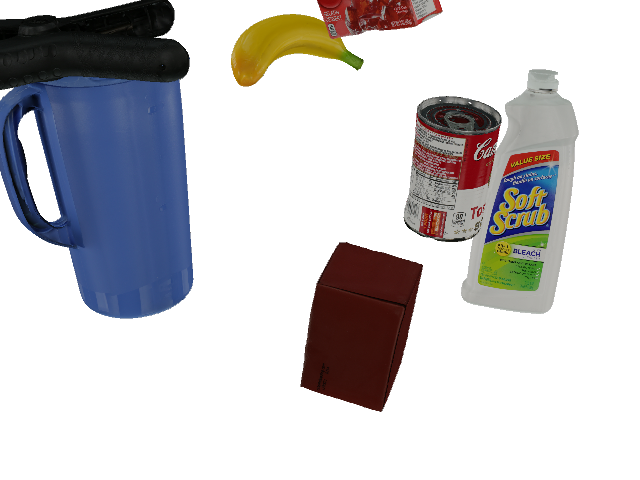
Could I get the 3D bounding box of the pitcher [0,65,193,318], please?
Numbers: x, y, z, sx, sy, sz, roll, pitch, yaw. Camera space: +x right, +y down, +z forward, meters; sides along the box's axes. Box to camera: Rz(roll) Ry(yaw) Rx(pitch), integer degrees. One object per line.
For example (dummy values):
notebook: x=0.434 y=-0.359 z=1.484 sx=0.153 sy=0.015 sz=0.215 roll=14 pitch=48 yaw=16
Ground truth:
pitcher: x=-0.189 y=-0.051 z=0.960 sx=0.149 sy=0.243 sz=0.145 roll=-1 pitch=29 yaw=5

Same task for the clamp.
clamp: x=-0.163 y=-0.121 z=0.657 sx=0.171 sy=0.039 sz=0.120 roll=-1 pitch=21 yaw=-2

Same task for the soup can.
soup can: x=0.106 y=-0.058 z=0.876 sx=0.068 sy=0.102 sz=0.068 roll=4 pitch=30 yaw=-3

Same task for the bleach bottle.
bleach bottle: x=0.211 y=-0.053 z=1.118 sx=0.103 sy=0.251 sz=0.068 roll=9 pitch=19 yaw=16

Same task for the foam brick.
foam brick: x=0.024 y=0.050 z=0.622 sx=0.053 sy=0.078 sz=0.051 roll=16 pitch=33 yaw=10

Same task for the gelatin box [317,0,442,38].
gelatin box: x=0.029 y=-0.172 z=0.686 sx=0.030 sy=0.073 sz=0.089 roll=-34 pitch=23 yaw=-31

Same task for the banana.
banana: x=-0.031 y=-0.179 z=0.984 sx=0.070 sy=0.037 sz=0.197 roll=39 pitch=32 yaw=20
